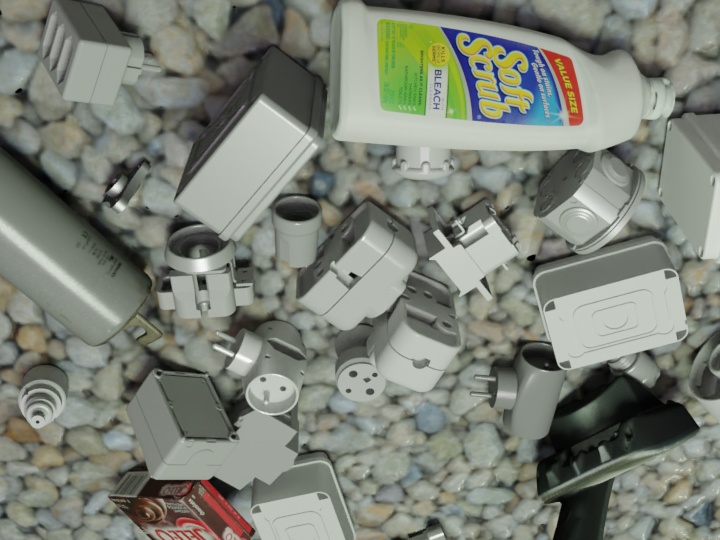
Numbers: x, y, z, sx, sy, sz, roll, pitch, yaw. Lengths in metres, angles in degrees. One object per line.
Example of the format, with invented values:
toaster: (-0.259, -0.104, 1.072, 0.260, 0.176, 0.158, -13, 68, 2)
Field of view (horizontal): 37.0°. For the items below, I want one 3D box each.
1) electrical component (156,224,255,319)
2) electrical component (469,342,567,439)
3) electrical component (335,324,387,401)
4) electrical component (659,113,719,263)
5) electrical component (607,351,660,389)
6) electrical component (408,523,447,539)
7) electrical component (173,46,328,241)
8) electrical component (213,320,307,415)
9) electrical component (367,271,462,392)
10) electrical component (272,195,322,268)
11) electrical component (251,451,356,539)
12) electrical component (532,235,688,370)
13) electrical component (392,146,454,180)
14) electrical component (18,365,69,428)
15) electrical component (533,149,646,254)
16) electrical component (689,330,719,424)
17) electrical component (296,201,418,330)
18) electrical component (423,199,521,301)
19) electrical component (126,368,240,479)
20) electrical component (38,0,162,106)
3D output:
electrical component: (-0.126, 0.000, 0.869, 0.078, 0.058, 0.057, -3, 125, 0)
electrical component: (0.137, 0.105, 0.950, 0.079, 0.044, 0.077, 6, 121, -6)
electrical component: (0.001, 0.080, 0.924, 0.045, 0.055, 0.045, -1, 122, -1)
electrical component: (0.273, -0.064, 0.810, 0.057, 0.113, 0.078, -4, 122, -3)
electrical component: (0.233, 0.079, 0.944, 0.061, 0.035, 0.035, 41, 113, -21)
electrical component: (0.063, 0.286, 1.061, 0.055, 0.048, 0.066, -20, 121, 2)
electrical component: (-0.078, -0.093, 0.783, 0.056, 0.108, 0.108, 35, 114, -18)
electrical component: (-0.088, 0.074, 0.904, 0.079, 0.077, 0.043, 27, 117, -17)
electrical component: (0.043, 0.052, 0.884, 0.054, 0.095, 0.059, 23, 119, -15)
electrical component: (-0.051, -0.030, 0.863, 0.040, 0.040, 0.046, 2, 128, -3)
electrical component: (-0.053, 0.234, 1.017, 0.078, 0.057, 0.113, -13, 121, 6)
electrical component: (0.207, 0.026, 0.896, 0.113, 0.057, 0.078, -16, 121, 8)
electrical component: (0.049, -0.101, 0.821, 0.048, 0.048, 0.062, 0, 104, -2)
electrical component: (-0.274, 0.112, 0.925, 0.040, 0.078, 0.040, -3, 110, -9)
electrical component: (0.177, -0.057, 0.832, 0.051, 0.080, 0.080, 35, 115, -15)
electrical component: (0.334, 0.089, 0.919, 0.064, 0.099, 0.099, 39, 113, -16)
electrical component: (0.000, 0.000, 0.875, 0.059, 0.053, 0.095, 35, 115, -21)
electrical component: (0.092, -0.020, 0.873, 0.064, 0.042, 0.081, -34, 118, 14)
electrical component: (-0.159, 0.131, 0.933, 0.062, 0.096, 0.061, 10, 126, -43)
electrical component: (-0.180, -0.154, 0.771, 0.077, 0.065, 0.047, 2, 127, -38)
